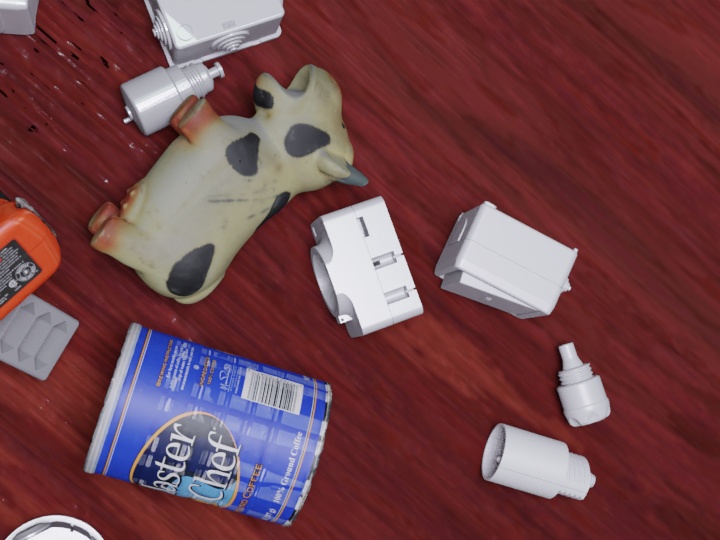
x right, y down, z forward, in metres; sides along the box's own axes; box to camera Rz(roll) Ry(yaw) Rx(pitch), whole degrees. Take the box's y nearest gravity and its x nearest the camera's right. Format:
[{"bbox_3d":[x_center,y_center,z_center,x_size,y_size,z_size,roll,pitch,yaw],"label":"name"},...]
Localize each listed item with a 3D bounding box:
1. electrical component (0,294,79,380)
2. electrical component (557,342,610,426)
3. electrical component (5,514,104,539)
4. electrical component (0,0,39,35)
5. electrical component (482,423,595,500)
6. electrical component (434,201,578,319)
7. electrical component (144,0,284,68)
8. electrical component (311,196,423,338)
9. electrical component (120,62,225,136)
[{"bbox_3d":[-0.248,0.028,0.719,0.076,0.083,0.047,23,78,30],"label":"electrical component"},{"bbox_3d":[0.166,0.086,0.816,0.035,0.035,0.061,-17,86,-13],"label":"electrical component"},{"bbox_3d":[-0.205,0.205,0.715,0.080,0.051,0.080,2,83,-14],"label":"electrical component"},{"bbox_3d":[-0.249,-0.204,0.743,0.061,0.062,0.096,2,84,-12],"label":"electrical component"},{"bbox_3d":[0.136,0.146,0.799,0.081,0.043,0.043,18,81,-10],"label":"electrical component"},{"bbox_3d":[0.111,0.001,0.799,0.096,0.062,0.061,27,80,-8],"label":"electrical component"},{"bbox_3d":[-0.110,-0.204,0.779,0.100,0.048,0.099,-21,89,-13],"label":"electrical component"},{"bbox_3d":[0.000,0.000,0.781,0.056,0.050,0.089,-20,89,-13],"label":"electrical component"},{"bbox_3d":[-0.134,-0.127,0.770,0.078,0.040,0.040,-28,91,-13],"label":"electrical component"}]
